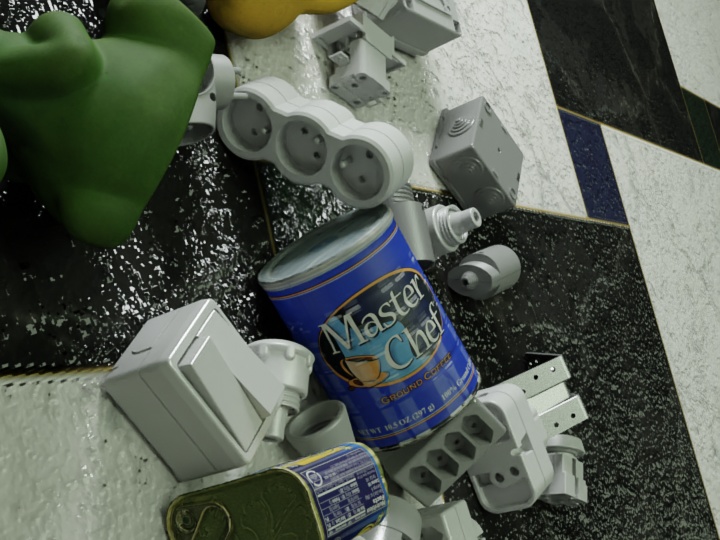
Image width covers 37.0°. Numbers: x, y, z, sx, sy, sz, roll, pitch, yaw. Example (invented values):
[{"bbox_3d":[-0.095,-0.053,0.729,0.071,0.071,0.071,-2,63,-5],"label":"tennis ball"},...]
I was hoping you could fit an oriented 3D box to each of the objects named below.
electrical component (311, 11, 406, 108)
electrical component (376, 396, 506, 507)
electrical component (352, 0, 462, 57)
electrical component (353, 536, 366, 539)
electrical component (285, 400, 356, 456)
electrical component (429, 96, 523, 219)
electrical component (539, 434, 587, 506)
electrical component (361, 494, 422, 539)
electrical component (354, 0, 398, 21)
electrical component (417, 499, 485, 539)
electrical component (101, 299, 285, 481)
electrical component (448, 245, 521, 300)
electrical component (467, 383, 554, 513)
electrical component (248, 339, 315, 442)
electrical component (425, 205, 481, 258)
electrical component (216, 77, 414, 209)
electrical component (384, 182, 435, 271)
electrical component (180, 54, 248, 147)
[{"bbox_3d":[0.000,-0.176,0.912,0.081,0.042,0.063,28,54,-47],"label":"electrical component"},{"bbox_3d":[0.051,0.118,0.806,0.047,0.083,0.075,45,1,-35],"label":"electrical component"},{"bbox_3d":[0.038,-0.268,1.008,0.109,0.056,0.108,6,68,-56],"label":"electrical component"},{"bbox_3d":[-0.019,0.193,0.671,0.055,0.047,0.055,33,47,-44],"label":"electrical component"},{"bbox_3d":[-0.017,0.126,0.720,0.065,0.044,0.044,64,32,-20],"label":"electrical component"},{"bbox_3d":[0.116,-0.108,1.047,0.099,0.048,0.099,50,37,-30],"label":"electrical component"},{"bbox_3d":[0.183,0.183,0.991,0.066,0.048,0.055,30,56,-46],"label":"electrical component"},{"bbox_3d":[0.014,0.184,0.722,0.055,0.055,0.047,52,32,-27],"label":"electrical component"},{"bbox_3d":[0.001,-0.253,0.915,0.080,0.051,0.080,31,10,-6],"label":"electrical component"},{"bbox_3d":[0.069,0.205,0.799,0.077,0.047,0.065,-10,82,-58],"label":"electrical component"},{"bbox_3d":[-0.088,0.073,0.619,0.096,0.061,0.061,56,34,-22],"label":"electrical component"},{"bbox_3d":[0.112,0.004,0.983,0.081,0.043,0.043,-19,89,-59],"label":"electrical component"},{"bbox_3d":[0.122,0.148,0.907,0.059,0.054,0.095,-25,94,-59],"label":"electrical component"},{"bbox_3d":[-0.055,0.078,0.685,0.048,0.048,0.062,30,55,-46],"label":"electrical component"},{"bbox_3d":[0.074,-0.036,0.929,0.043,0.062,0.043,33,48,-45],"label":"electrical component"},{"bbox_3d":[-0.025,-0.095,0.759,0.074,0.138,0.052,-41,152,-57],"label":"electrical component"},{"bbox_3d":[0.033,-0.040,0.886,0.043,0.043,0.081,12,63,-54],"label":"electrical component"},{"bbox_3d":[-0.108,-0.124,0.703,0.079,0.044,0.077,-5,77,-40],"label":"electrical component"}]
